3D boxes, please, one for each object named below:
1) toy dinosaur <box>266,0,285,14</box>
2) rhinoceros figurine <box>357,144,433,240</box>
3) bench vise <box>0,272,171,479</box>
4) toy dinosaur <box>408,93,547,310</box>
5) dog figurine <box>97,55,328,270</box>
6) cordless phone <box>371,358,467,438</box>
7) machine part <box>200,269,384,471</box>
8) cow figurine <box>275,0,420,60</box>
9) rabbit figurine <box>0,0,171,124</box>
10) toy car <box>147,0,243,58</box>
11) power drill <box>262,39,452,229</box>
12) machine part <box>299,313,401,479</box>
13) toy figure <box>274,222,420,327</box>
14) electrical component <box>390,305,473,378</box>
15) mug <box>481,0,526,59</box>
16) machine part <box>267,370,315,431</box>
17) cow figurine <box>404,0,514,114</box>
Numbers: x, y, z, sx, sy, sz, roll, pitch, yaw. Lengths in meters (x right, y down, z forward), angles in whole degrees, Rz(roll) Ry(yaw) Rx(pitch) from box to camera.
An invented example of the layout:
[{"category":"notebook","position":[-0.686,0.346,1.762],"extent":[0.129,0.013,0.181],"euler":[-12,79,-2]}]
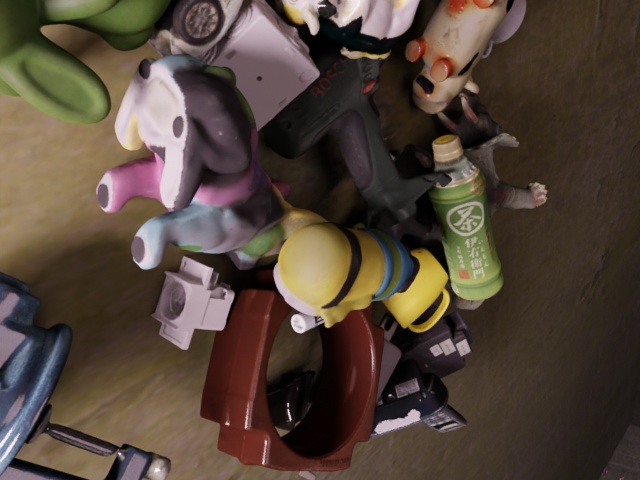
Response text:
[{"category":"toy dinosaur","position":[0.068,-0.352,0.540],"extent":[0.471,0.105,0.198],"euler":[-41,135,-17]},{"category":"rhinoceros figurine","position":[0.087,-0.037,0.704],"extent":[0.112,0.073,0.190],"euler":[44,72,-35]},{"category":"bench vise","position":[-0.222,0.151,0.375],"extent":[0.240,0.129,0.223],"euler":[35,58,-29]},{"category":"toy dinosaur","position":[0.196,-0.017,0.799],"extent":[0.192,0.131,0.404],"euler":[18,98,-32]},{"category":"dog figurine","position":[-0.072,-0.053,0.483],"extent":[0.219,0.109,0.191],"euler":[-3,126,-52]},{"category":"cordless phone","position":[0.136,0.263,0.809],"extent":[0.184,0.147,0.089],"euler":[45,26,-45]},{"category":"machine part","position":[-0.023,0.141,0.594],"extent":[0.201,0.087,0.201],"euler":[26,68,-45]},{"category":"cow figurine","position":[0.017,-0.215,0.487],"extent":[0.167,0.068,0.098],"euler":[-9,136,-38]},{"category":"rabbit figurine","position":[-0.183,-0.156,0.329],"extent":[0.170,0.121,0.159],"euler":[-47,156,-43]},{"category":"toy car","position":[-0.072,-0.229,0.407],"extent":[0.201,0.074,0.056],"euler":[-53,154,15]},{"category":"power drill","position":[0.063,-0.131,0.595],"extent":[0.232,0.086,0.207],"euler":[-42,114,-23]},{"category":"machine part","position":[0.040,0.208,0.730],"extent":[0.243,0.079,0.079],"euler":[-58,137,-14]},{"category":"toy figure","position":[0.032,0.023,0.538],"extent":[0.180,0.082,0.089],"euler":[-3,113,-44]},{"category":"electrical component","position":[0.166,0.164,0.823],"extent":[0.134,0.058,0.114],"euler":[-27,134,4]},{"category":"mug","position":[0.214,-0.312,0.738],"extent":[0.107,0.081,0.109],"euler":[6,105,-37]},{"category":"machine part","position":[-0.059,0.203,0.650],"extent":[0.139,0.039,0.084],"euler":[1,109,-49]},{"category":"cow figurine","position":[0.171,-0.244,0.673],"extent":[0.127,0.086,0.194],"euler":[-28,154,-39]}]
